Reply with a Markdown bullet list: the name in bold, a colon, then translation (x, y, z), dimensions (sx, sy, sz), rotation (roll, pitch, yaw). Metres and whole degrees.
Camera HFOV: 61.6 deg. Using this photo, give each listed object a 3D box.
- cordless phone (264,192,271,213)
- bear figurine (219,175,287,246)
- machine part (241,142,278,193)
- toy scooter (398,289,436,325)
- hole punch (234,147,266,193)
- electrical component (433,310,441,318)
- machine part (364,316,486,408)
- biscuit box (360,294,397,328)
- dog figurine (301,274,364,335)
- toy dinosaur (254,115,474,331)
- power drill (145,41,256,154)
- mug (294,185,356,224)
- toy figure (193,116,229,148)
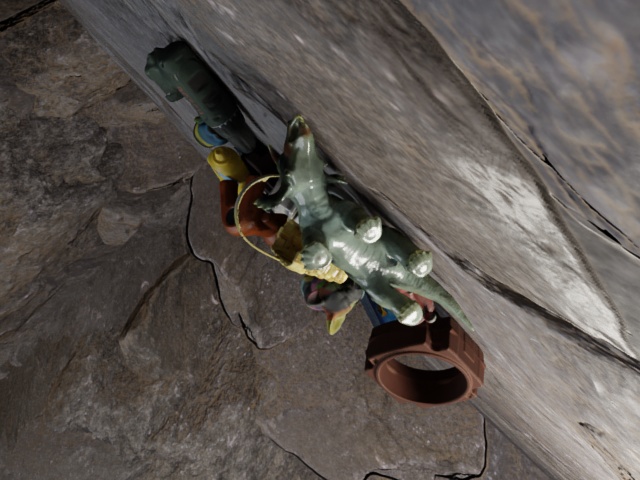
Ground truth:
- **cordless phone**: translation (-0.132, -0.086, 1.284), dimensions (0.184, 0.088, 0.147), rotation (27, -159, -34)
- **bear figurine**: translation (-0.112, -0.052, 1.142), dimensions (0.120, 0.132, 0.195), rotation (-5, 170, 39)
- **machine part**: translation (-0.099, -0.137, 1.171), dimensions (0.179, 0.056, 0.179), rotation (45, 174, 5)
- **toy scooter**: translation (0.153, 0.100, 0.997), dimensions (0.135, 0.075, 0.184), rotation (46, 172, 3)
- **hole punch**: translation (-0.174, -0.178, 1.375), dimensions (0.116, 0.092, 0.142), rotation (13, 168, 5)
- **electrical component**: translation (0.198, 0.138, 1.125), dimensions (0.119, 0.048, 0.075), rotation (47, 176, -13)
- **machine part**: translation (0.206, 0.244, 1.063), dimensions (0.201, 0.087, 0.200), rotation (-23, 123, 35)
- **biscuit box**: translation (0.137, 0.150, 1.193), dimensions (0.062, 0.059, 0.203), rotation (98, 151, -56)
- **dog figurine**: translation (0.016, 0.115, 1.091), dimensions (0.108, 0.191, 0.219), rotation (55, -152, -6)
- **toy dinosaur**: translation (0.057, 0.004, 0.777), dimensions (0.404, 0.131, 0.192), rotation (41, -171, -32)
- **power drill**: translation (-0.228, -0.265, 0.987), dimensions (0.208, 0.086, 0.231), rotation (45, 176, 43)
- **mug**: translation (0.028, -0.041, 0.873), dimensions (0.107, 0.081, 0.109), rotation (36, 141, -11)
- **toy figure**: translation (-0.228, -0.239, 1.148), dimensions (0.082, 0.089, 0.180), rotation (66, 172, -18)
